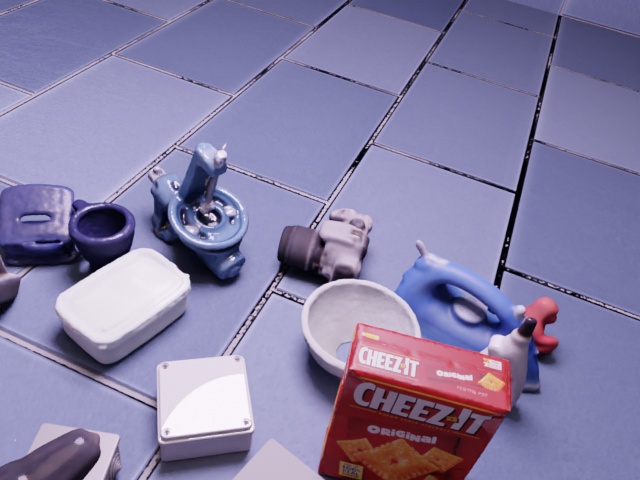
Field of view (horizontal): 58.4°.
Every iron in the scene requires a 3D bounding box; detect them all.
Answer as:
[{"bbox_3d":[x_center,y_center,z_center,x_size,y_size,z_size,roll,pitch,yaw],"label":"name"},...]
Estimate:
[{"bbox_3d":[0.221,0.106,0.825,0.257,0.141,0.119,30,45,20],"label":"iron"}]

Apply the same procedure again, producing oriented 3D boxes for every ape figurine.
[{"bbox_3d":[0.330,0.124,0.866,0.076,0.092,0.078,11,42,-1],"label":"ape figurine"}]

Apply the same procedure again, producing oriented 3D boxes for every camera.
[{"bbox_3d":[0.008,0.003,0.920,0.136,0.101,0.143,14,42,3],"label":"camera"}]

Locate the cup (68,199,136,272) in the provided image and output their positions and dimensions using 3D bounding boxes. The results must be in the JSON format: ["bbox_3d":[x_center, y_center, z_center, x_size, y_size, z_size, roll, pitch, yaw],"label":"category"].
[{"bbox_3d":[-0.328,-0.001,0.854,0.117,0.095,0.092,35,47,24],"label":"cup"}]

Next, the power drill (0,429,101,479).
[{"bbox_3d":[-0.280,0.276,0.476,0.075,0.208,0.230,37,48,26],"label":"power drill"}]

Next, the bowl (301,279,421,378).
[{"bbox_3d":[0.051,0.138,0.802,0.167,0.075,0.167,6,42,-6],"label":"bowl"}]

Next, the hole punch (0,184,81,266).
[{"bbox_3d":[-0.420,-0.023,0.861,0.109,0.091,0.101,-3,44,-16],"label":"hole punch"}]

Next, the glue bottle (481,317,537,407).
[{"bbox_3d":[0.243,0.158,0.749,0.078,0.173,0.037,22,43,12],"label":"glue bottle"}]

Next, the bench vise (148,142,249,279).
[{"bbox_3d":[-0.197,-0.064,0.858,0.207,0.220,0.122,23,43,13],"label":"bench vise"}]

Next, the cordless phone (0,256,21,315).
[{"bbox_3d":[-0.476,0.024,0.726,0.148,0.185,0.094,1,43,-11],"label":"cordless phone"}]
